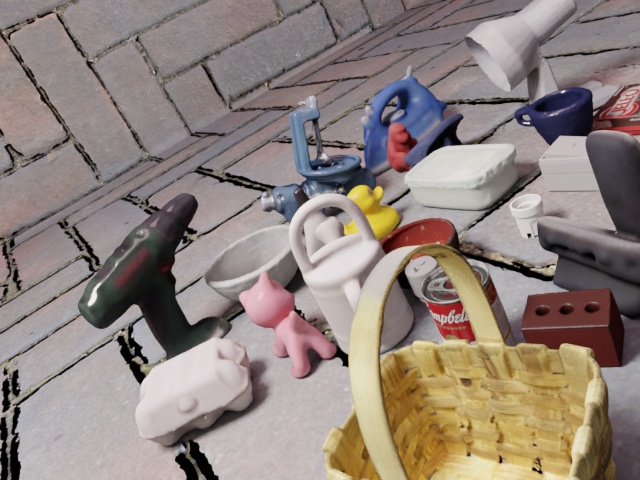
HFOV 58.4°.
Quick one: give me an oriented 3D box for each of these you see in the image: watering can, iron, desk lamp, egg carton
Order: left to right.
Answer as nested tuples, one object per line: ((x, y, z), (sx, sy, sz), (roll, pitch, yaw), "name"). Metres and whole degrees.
((-0.155, 0.187, 0.710), (0.150, 0.069, 0.107), (-27, 24, 0), "egg carton")
((0.028, 0.032, 0.681), (0.101, 0.194, 0.172), (-35, 25, -17), "watering can")
((0.152, -0.254, 1.201), (0.118, 0.142, 0.259), (2, 37, 48), "iron")
((0.376, -0.306, 0.985), (0.203, 0.214, 0.118), (-25, 24, 4), "desk lamp")

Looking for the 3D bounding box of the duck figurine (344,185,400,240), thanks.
((0.071, -0.045, 0.928), (0.105, 0.086, 0.077), (-34, 25, -15), "duck figurine")

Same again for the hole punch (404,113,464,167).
((0.207, -0.170, 1.035), (0.109, 0.091, 0.100), (-40, 27, -27), "hole punch")

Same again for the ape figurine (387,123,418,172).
((0.159, -0.183, 1.111), (0.078, 0.092, 0.075), (-39, 27, -26), "ape figurine")

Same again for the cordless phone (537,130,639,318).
((0.277, -0.031, 0.563), (0.094, 0.185, 0.147), (-34, 25, -16), "cordless phone")

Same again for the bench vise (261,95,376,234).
((-0.018, -0.131, 1.028), (0.208, 0.220, 0.121), (-37, 26, -22), "bench vise")

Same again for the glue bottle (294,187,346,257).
((0.007, 0.003, 0.788), (0.078, 0.173, 0.037), (-25, 24, 5), "glue bottle")

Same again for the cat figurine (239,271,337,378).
((-0.049, 0.096, 0.726), (0.067, 0.118, 0.127), (-35, 25, -18), "cat figurine")

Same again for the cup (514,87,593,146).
((0.360, -0.168, 0.870), (0.117, 0.095, 0.092), (-1, 35, 45), "cup")

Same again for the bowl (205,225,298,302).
((-0.097, 0.050, 0.923), (0.167, 0.075, 0.167), (-22, 24, 11), "bowl")

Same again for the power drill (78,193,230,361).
((-0.224, 0.072, 0.842), (0.075, 0.209, 0.230), (0, 35, 46), "power drill")
